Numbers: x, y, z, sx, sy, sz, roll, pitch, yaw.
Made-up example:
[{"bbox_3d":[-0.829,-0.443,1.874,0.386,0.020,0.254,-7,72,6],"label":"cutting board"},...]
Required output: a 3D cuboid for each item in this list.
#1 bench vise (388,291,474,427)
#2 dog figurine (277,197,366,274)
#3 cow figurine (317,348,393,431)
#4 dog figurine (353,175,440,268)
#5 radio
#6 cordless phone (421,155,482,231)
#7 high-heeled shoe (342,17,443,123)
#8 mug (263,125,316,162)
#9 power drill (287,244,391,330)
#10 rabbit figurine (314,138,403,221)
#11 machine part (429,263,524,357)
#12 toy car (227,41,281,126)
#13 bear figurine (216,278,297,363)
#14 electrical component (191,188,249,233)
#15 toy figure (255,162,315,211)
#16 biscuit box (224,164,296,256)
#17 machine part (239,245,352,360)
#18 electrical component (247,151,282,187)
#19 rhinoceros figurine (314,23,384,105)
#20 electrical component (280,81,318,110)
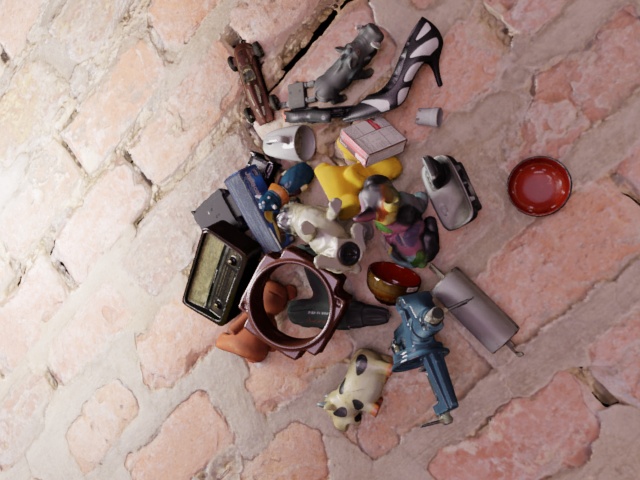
[{"bbox_3d":[0.210,0.226,1.025,0.223,0.129,0.241,-54,47,53],"label":"bench vise"},{"bbox_3d":[0.000,-0.007,1.108,0.121,0.191,0.172,-28,103,-17],"label":"dog figurine"},{"bbox_3d":[0.076,0.323,1.155,0.127,0.085,0.194,22,102,16],"label":"cow figurine"},{"bbox_3d":[0.147,-0.031,1.045,0.109,0.219,0.191,-18,83,26],"label":"dog figurine"},{"bbox_3d":[-0.228,0.081,1.251,0.131,0.073,0.229,31,121,14],"label":"radio"},{"bbox_3d":[0.242,-0.095,1.021,0.089,0.184,0.146,-24,81,17],"label":"cordless phone"},{"bbox_3d":[0.141,-0.344,1.099,0.249,0.086,0.145,-23,102,2],"label":"high-heeled shoe"},{"bbox_3d":[-0.082,-0.215,1.206,0.107,0.109,0.080,3,98,37],"label":"mug"},{"bbox_3d":[0.031,0.096,1.180,0.232,0.086,0.207,-12,93,23],"label":"power drill"},{"bbox_3d":[0.086,-0.139,1.143,0.173,0.121,0.162,-25,71,8],"label":"rabbit figurine"},{"bbox_3d":[0.303,0.136,1.057,0.243,0.079,0.079,46,107,15],"label":"machine part"},{"bbox_3d":[-0.157,-0.368,1.262,0.089,0.053,0.202,-19,82,19],"label":"toy car"},{"bbox_3d":[-0.144,0.179,1.243,0.132,0.120,0.196,-20,48,63],"label":"bear figurine"},{"bbox_3d":[-0.231,-0.057,1.295,0.134,0.058,0.115,-36,79,21],"label":"electrical component"},{"bbox_3d":[-0.076,-0.110,1.189,0.154,0.057,0.064,-44,40,-21],"label":"toy figure"},{"bbox_3d":[-0.135,-0.067,1.216,0.063,0.059,0.202,-20,101,42],"label":"biscuit box"},{"bbox_3d":[-0.051,0.129,1.117,0.201,0.087,0.201,30,100,11],"label":"machine part"},{"bbox_3d":[-0.149,-0.141,1.264,0.075,0.047,0.119,33,102,20],"label":"electrical component"},{"bbox_3d":[0.059,-0.372,1.136,0.190,0.112,0.073,-43,73,27],"label":"rhinoceros figurine"},{"bbox_3d":[-0.051,-0.331,1.231,0.094,0.021,0.063,-7,88,24],"label":"electrical component"}]
